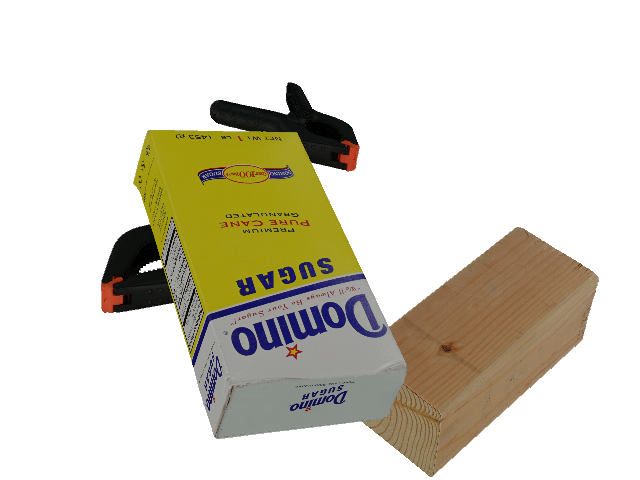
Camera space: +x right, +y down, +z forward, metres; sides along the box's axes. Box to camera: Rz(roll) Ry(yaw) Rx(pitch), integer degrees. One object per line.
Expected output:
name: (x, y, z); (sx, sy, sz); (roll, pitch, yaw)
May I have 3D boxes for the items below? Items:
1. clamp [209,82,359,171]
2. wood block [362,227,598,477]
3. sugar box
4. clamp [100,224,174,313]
clamp: (-0.032, -0.117, 1.106); (0.120, 0.039, 0.172); (-20, 37, -28)
wood block: (0.132, 0.088, 0.904); (0.205, 0.090, 0.091); (-34, 54, -30)
sugar box: (-0.030, 0.014, 0.548); (0.093, 0.048, 0.176); (-3, 44, -25)
clamp: (-0.117, -0.001, 0.925); (0.165, 0.036, 0.209); (30, 41, 32)
